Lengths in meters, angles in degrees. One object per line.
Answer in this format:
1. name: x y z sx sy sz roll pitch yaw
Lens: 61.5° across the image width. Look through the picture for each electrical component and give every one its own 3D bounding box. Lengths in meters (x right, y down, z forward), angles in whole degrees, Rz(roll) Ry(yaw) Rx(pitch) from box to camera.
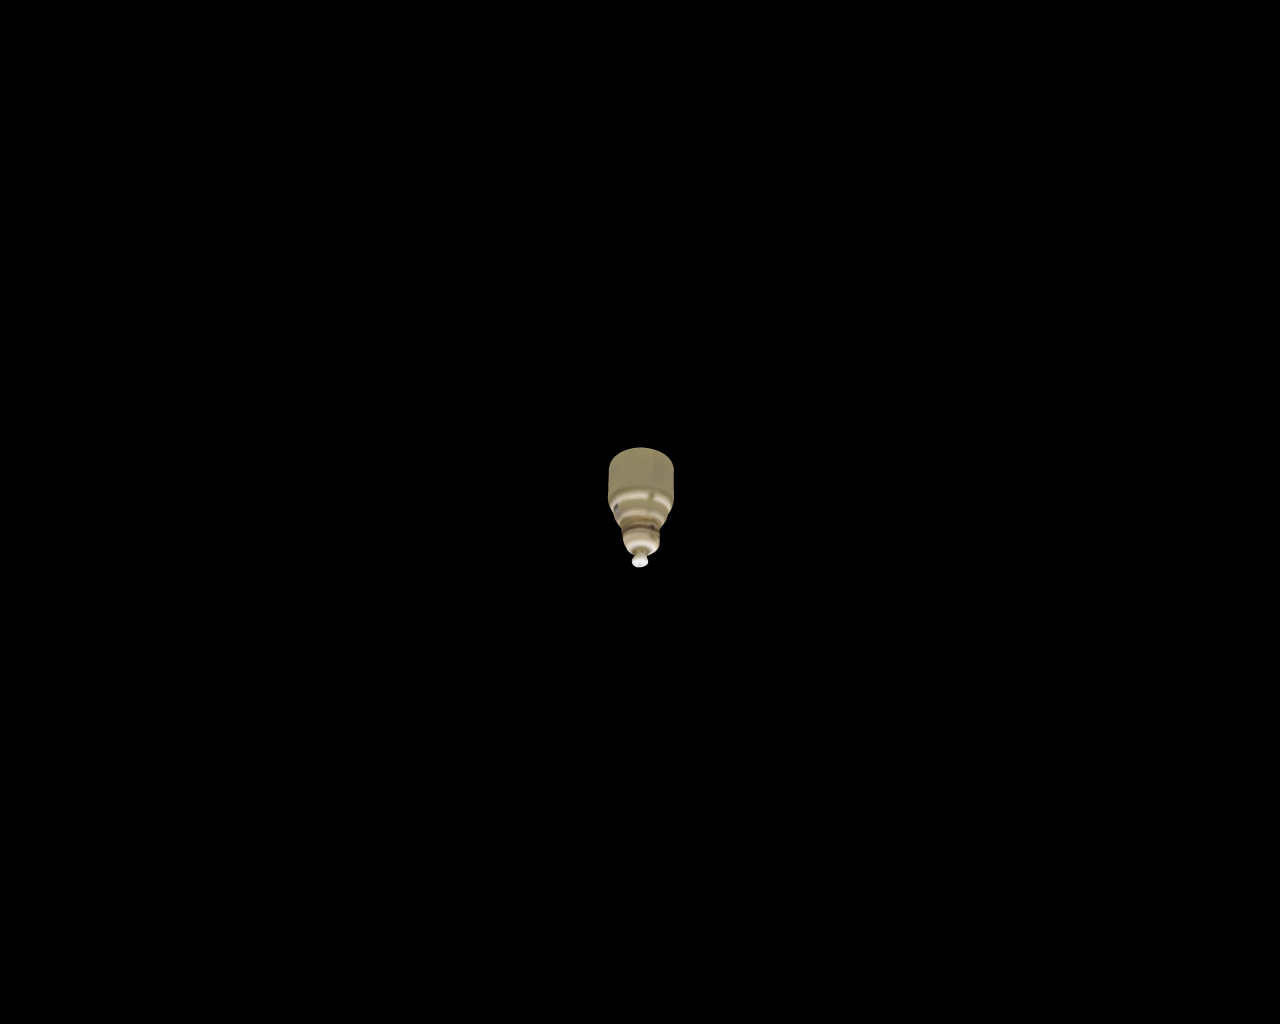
1. electrical component: 0.001 -0.003 0.650 0.040 0.078 0.040 0 -30 0
